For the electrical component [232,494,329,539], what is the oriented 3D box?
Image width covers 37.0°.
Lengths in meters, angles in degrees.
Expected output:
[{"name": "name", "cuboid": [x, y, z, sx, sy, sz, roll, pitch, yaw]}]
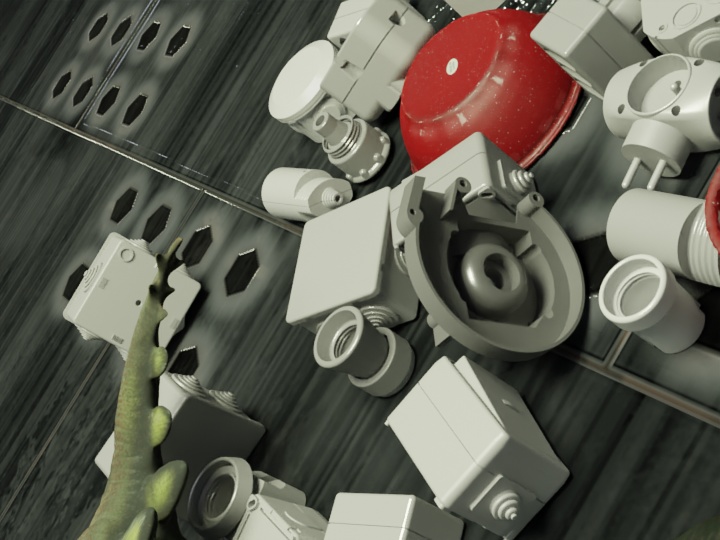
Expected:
[{"name": "electrical component", "cuboid": [-0.050, 0.198, 0.667, 0.062, 0.061, 0.096, 28, 94, 55]}]

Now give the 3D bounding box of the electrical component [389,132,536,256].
[{"name": "electrical component", "cuboid": [0.074, -0.044, 0.708, 0.096, 0.062, 0.061, -33, 41, 30]}]

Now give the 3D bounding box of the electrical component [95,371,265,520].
[{"name": "electrical component", "cuboid": [-0.132, 0.128, 0.787, 0.048, 0.100, 0.099, 35, 91, 42]}]

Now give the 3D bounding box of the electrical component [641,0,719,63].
[{"name": "electrical component", "cuboid": [0.211, -0.154, 0.641, 0.080, 0.051, 0.080, -31, 42, 32]}]

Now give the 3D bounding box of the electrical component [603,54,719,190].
[{"name": "electrical component", "cuboid": [0.178, -0.081, 0.628, 0.077, 0.044, 0.079, 14, 74, 54]}]

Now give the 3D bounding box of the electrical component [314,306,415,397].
[{"name": "electrical component", "cuboid": [0.004, 0.055, 0.718, 0.045, 0.055, 0.045, -31, 42, 32]}]

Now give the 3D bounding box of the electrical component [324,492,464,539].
[{"name": "electrical component", "cuboid": [0.014, 0.172, 0.618, 0.066, 0.047, 0.076, -11, 55, 46]}]

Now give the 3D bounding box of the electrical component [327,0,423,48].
[{"name": "electrical component", "cuboid": [0.020, -0.225, 0.932, 0.066, 0.047, 0.076, -2, 61, 50]}]

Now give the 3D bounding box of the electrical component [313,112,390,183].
[{"name": "electrical component", "cuboid": [-0.010, -0.102, 0.856, 0.048, 0.062, 0.048, -31, 42, 32]}]

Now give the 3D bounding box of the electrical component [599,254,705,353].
[{"name": "electrical component", "cuboid": [0.156, 0.019, 0.571, 0.040, 0.046, 0.040, -31, 42, 32]}]

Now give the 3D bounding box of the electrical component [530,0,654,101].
[{"name": "electrical component", "cuboid": [0.163, -0.155, 0.687, 0.076, 0.066, 0.047, -50, 34, 9]}]

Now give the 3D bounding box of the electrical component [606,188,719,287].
[{"name": "electrical component", "cuboid": [0.177, -0.017, 0.577, 0.081, 0.043, 0.043, 20, 78, 54]}]

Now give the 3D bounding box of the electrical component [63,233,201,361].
[{"name": "electrical component", "cuboid": [-0.200, 0.027, 0.951, 0.099, 0.100, 0.048, -60, 22, -6]}]

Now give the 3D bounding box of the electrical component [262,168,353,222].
[{"name": "electrical component", "cuboid": [-0.041, -0.060, 0.876, 0.081, 0.043, 0.043, 11, 71, 53]}]

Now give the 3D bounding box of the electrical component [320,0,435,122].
[{"name": "electrical component", "cuboid": [0.016, -0.166, 0.855, 0.053, 0.059, 0.095, -56, 3, -35]}]

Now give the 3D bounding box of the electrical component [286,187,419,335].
[{"name": "electrical component", "cuboid": [0.000, 0.000, 0.773, 0.100, 0.048, 0.099, -21, 48, 40]}]

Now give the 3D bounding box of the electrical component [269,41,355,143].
[{"name": "electrical component", "cuboid": [-0.038, -0.156, 0.942, 0.080, 0.051, 0.080, -31, 42, 32]}]

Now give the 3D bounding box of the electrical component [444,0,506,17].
[{"name": "electrical component", "cuboid": [0.066, -0.273, 0.824, 0.089, 0.150, 0.061, -40, 39, 22]}]

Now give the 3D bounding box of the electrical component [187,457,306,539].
[{"name": "electrical component", "cuboid": [-0.079, 0.161, 0.731, 0.078, 0.057, 0.058, 10, 71, 53]}]

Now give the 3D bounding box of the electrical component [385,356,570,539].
[{"name": "electrical component", "cuboid": [0.069, 0.099, 0.597, 0.061, 0.062, 0.096, -50, 35, 9]}]
